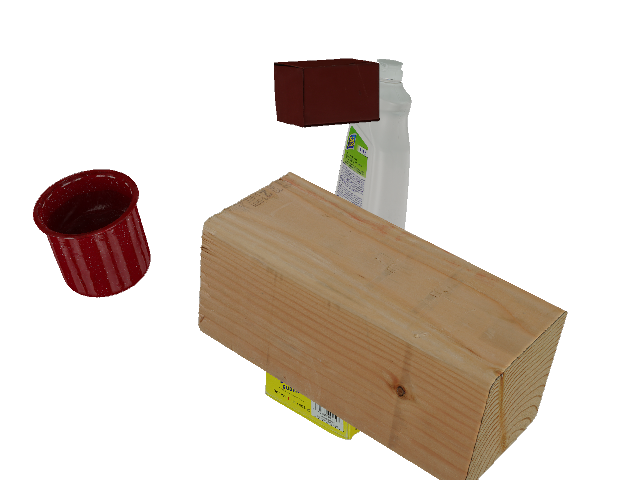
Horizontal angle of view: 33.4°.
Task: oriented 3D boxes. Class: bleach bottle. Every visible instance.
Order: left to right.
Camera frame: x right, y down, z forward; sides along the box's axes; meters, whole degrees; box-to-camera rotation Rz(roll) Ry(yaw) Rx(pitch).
[{"bbox_3d":[0.060,-0.069,1.161,0.068,0.251,0.103,-3,23,-29],"label":"bleach bottle"}]

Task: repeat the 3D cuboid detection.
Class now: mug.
[{"bbox_3d":[-0.200,-0.012,0.961,0.093,0.081,0.117,-9,42,0],"label":"mug"}]

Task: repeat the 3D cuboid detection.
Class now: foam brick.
[{"bbox_3d":[0.006,-0.127,0.916,0.078,0.051,0.053,-8,17,-28],"label":"foam brick"}]

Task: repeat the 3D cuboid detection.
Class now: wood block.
[{"bbox_3d":[0.031,0.050,0.656,0.206,0.091,0.090,29,41,27],"label":"wood block"}]

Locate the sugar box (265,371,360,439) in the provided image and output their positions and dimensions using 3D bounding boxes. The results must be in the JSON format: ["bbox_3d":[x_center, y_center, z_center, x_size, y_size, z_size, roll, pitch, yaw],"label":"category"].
[{"bbox_3d":[0.049,0.097,0.890,0.093,0.048,0.175,24,35,38],"label":"sugar box"}]
